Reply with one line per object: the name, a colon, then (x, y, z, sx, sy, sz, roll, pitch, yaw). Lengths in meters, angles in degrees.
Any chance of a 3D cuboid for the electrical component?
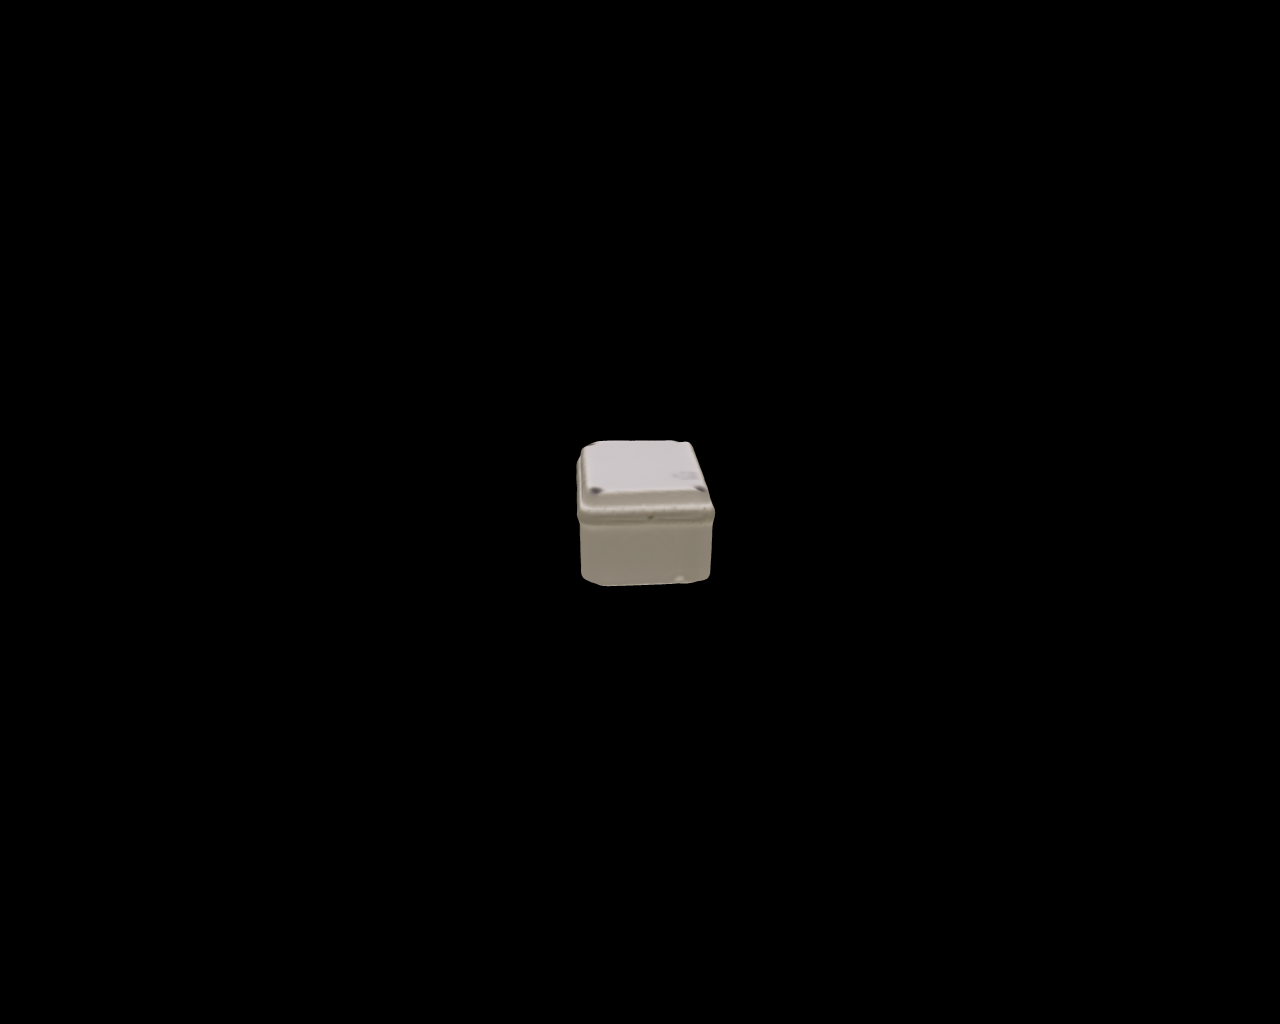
electrical component: (0.001, -0.003, 0.650, 0.078, 0.057, 0.113, -1, 20, -3)
